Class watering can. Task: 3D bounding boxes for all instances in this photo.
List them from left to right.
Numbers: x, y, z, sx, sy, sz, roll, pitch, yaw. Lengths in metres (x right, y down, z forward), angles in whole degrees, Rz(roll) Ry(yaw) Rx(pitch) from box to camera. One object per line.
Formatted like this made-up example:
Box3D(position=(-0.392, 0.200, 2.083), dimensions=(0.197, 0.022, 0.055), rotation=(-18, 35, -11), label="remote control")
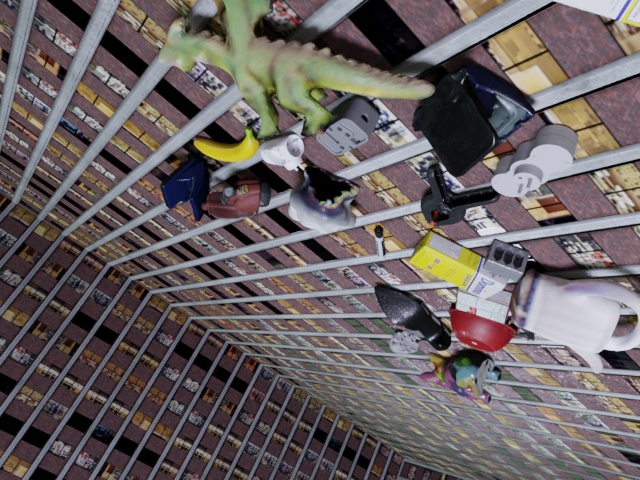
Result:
Box3D(position=(0.467, 0.158, 0.962), dimensions=(0.225, 0.106, 0.340), rotation=(18, 152, 22), label="watering can")

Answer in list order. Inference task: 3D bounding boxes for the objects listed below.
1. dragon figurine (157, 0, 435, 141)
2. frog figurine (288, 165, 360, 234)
Box3D(position=(-0.062, -0.273, 0.713), dimensions=(0.409, 0.125, 0.238), rotation=(-1, 134, 32), label="dragon figurine")
Box3D(position=(0.003, -0.052, 1.027), dimensions=(0.137, 0.126, 0.155), rotation=(9, 142, -4), label="frog figurine")
